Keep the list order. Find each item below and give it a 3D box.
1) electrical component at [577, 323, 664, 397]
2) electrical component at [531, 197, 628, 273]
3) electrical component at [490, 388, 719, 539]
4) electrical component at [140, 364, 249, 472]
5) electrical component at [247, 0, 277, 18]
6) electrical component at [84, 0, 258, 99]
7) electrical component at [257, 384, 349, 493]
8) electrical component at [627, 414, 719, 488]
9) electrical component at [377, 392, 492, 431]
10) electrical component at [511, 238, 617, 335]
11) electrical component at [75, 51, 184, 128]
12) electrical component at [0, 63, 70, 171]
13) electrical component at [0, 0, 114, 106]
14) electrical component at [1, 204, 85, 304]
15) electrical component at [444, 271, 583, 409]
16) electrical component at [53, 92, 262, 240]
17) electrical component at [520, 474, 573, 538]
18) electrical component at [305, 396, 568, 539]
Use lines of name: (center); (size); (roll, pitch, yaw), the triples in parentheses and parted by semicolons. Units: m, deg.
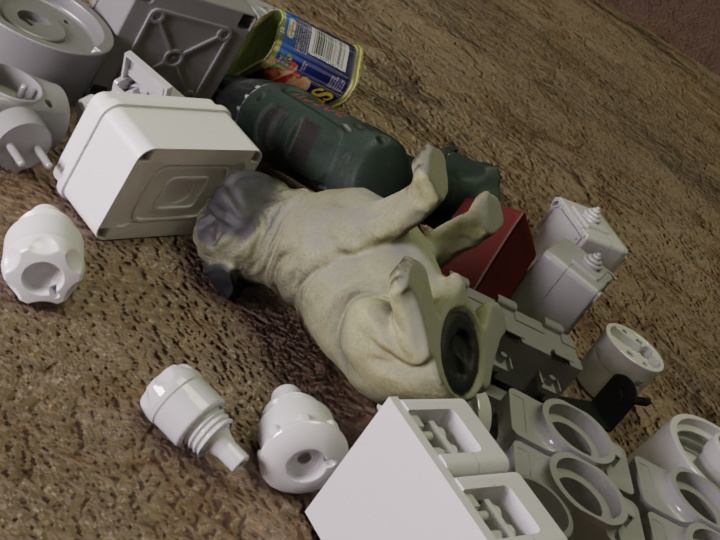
electrical component: (0.207, 0.078, 0.864); (0.055, 0.047, 0.055); (26, 27, -15)
electrical component: (0.188, -0.015, 0.945); (0.061, 0.096, 0.061); (17, 31, -31)
electrical component: (0.160, 0.157, 0.663); (0.186, 0.060, 0.105); (29, 27, -10)
electrical component: (-0.082, 0.078, 0.553); (0.061, 0.035, 0.035); (43, 28, 13)
electrical component: (-0.121, -0.215, 0.981); (0.113, 0.057, 0.078); (14, 32, -34)
electrical component: (-0.153, -0.178, 0.825); (0.109, 0.108, 0.056); (5, 41, -44)
electrical component: (-0.035, 0.086, 0.583); (0.048, 0.048, 0.062); (21, 22, -25)
electrical component: (0.254, 0.152, 0.777); (0.108, 0.060, 0.108); (26, 27, -15)
electrical component: (0.048, 0.090, 0.668); (0.055, 0.048, 0.066); (11, 33, -25)
electrical component: (0.153, 0.017, 0.851); (0.061, 0.096, 0.062); (40, 26, 12)
electrical component: (-0.160, -0.102, 0.734); (0.042, 0.081, 0.064); (41, 50, 15)
electrical component: (-0.218, -0.089, 0.672); (0.077, 0.044, 0.079); (-1, 42, -49)
electrical component: (-0.234, -0.156, 0.749); (0.108, 0.060, 0.108); (26, 27, -15)
electrical component: (-0.174, -0.013, 0.594); (0.043, 0.043, 0.062); (20, 28, -26)
electrical component: (0.089, 0.055, 0.752); (0.121, 0.063, 0.078); (26, 27, -16)
electrical component: (-0.131, -0.068, 0.698); (0.057, 0.078, 0.113); (49, 30, 23)
electrical component: (0.079, 0.148, 0.580); (0.044, 0.065, 0.044); (26, 27, -15)
electrical component: (0.051, 0.146, 0.525); (0.062, 0.089, 0.150); (6, 37, -44)
